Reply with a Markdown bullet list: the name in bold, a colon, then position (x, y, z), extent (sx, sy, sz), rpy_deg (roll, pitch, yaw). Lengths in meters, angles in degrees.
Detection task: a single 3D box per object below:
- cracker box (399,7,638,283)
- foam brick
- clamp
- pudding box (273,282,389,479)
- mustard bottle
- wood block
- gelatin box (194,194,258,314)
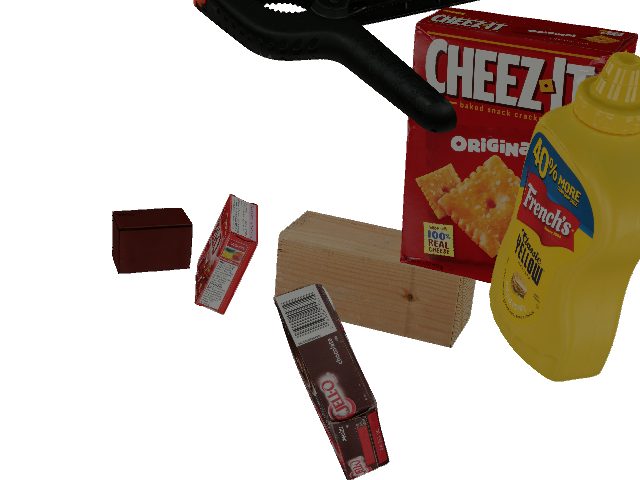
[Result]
- **cracker box**: position (0.155, -0.069, 0.870), extent (0.164, 0.214, 0.072), rpy_deg (14, 29, 24)
- **foam brick**: position (-0.178, -0.001, 1.124), extent (0.078, 0.051, 0.053), rpy_deg (-4, 23, -17)
- **clamp**: position (0.011, -0.145, 0.730), extent (0.210, 0.164, 0.036), rpy_deg (9, -41, 3)
- **pudding box**: position (0.008, 0.099, 0.750), extent (0.039, 0.113, 0.090), rpy_deg (-20, -37, -5)
- **mustard bottle**: position (0.146, -0.018, 0.600), extent (0.058, 0.192, 0.096), rpy_deg (-5, 40, -16)
- **wood block**: position (0.062, 0.040, 1.184), extent (0.206, 0.091, 0.090), rpy_deg (13, 24, 18)
- **gelatin box**: position (-0.081, 0.010, 0.917), extent (0.030, 0.073, 0.089), rpy_deg (22, 21, -14)
